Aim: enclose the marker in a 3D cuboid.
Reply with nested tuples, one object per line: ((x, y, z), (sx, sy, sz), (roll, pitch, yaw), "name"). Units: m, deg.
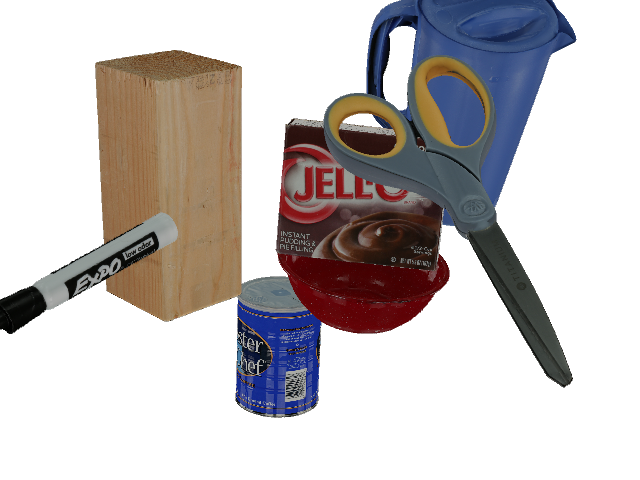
((-0.130, 0.017, 0.593), (0.120, 0.020, 0.020), (-32, 21, -37), "marker")

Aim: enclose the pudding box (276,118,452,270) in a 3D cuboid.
((0.029, -0.032, 0.726), (0.113, 0.090, 0.039), (6, 17, 4), "pudding box")

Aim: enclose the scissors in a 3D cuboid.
((0.051, -0.015, 0.499), (0.096, 0.201, 0.016), (-6, -40, 4), "scissors")

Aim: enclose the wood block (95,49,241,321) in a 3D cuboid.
((-0.128, -0.050, 0.913), (0.091, 0.206, 0.090), (21, 29, 40), "wood block")

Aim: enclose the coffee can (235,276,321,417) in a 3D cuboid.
((-0.050, 0.126, 1.278), (0.103, 0.140, 0.103), (2, 18, -1), "coffee can")

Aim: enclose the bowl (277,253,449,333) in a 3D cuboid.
((0.038, 0.042, 1.005), (0.162, 0.055, 0.162), (5, 24, -2), "bowl")

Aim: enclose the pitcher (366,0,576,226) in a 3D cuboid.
((0.134, -0.134, 1.054), (0.144, 0.243, 0.149), (-30, 57, -31), "pitcher")
